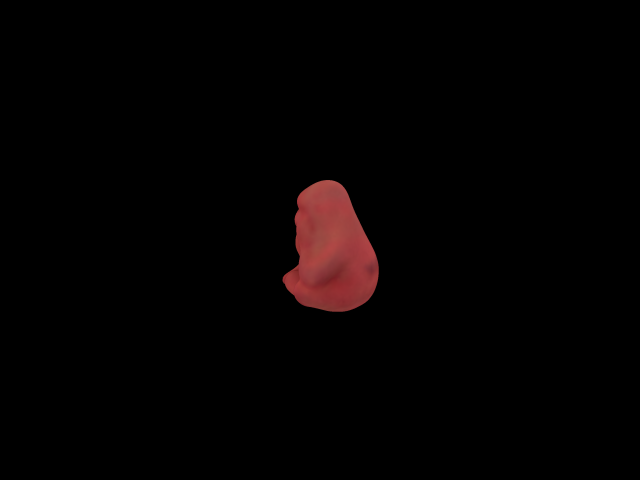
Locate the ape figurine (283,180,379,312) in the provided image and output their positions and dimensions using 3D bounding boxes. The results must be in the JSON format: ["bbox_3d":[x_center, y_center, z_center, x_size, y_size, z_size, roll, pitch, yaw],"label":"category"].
[{"bbox_3d":[0.004,0.001,0.400,0.076,0.092,0.078,8,28,16],"label":"ape figurine"}]
